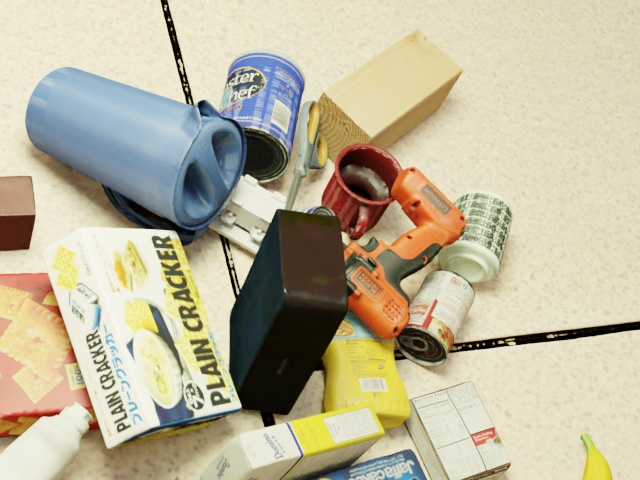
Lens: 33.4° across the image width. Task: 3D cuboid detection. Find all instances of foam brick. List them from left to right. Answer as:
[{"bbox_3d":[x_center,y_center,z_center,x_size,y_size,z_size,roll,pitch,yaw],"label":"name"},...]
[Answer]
[{"bbox_3d":[-0.347,-0.029,1.185,0.051,0.078,0.053,-2,59,-23],"label":"foam brick"}]

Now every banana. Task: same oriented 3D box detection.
[{"bbox_3d":[0.287,0.310,1.225,0.070,0.037,0.197,28,49,23],"label":"banana"}]

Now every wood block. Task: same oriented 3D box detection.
[{"bbox_3d":[0.086,-0.187,1.440,0.091,0.090,0.205,44,54,11],"label":"wood block"}]

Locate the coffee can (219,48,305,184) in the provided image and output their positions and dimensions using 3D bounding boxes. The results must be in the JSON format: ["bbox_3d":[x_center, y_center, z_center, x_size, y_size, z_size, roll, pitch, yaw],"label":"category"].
[{"bbox_3d":[-0.078,-0.157,1.347,0.102,0.103,0.140,17,52,-10],"label":"coffee can"}]

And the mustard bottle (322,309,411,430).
[{"bbox_3d":[0.042,0.124,1.240,0.096,0.058,0.191,3,58,-21],"label":"mustard bottle"}]

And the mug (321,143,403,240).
[{"bbox_3d":[0.050,-0.052,1.342,0.093,0.082,0.117,11,55,-14],"label":"mug"}]

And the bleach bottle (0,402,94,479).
[{"bbox_3d":[-0.306,0.247,0.985,0.068,0.103,0.250,41,63,4],"label":"bleach bottle"}]

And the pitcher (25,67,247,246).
[{"bbox_3d":[-0.217,-0.104,1.227,0.243,0.145,0.149,23,83,24],"label":"pitcher"}]

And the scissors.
[{"bbox_3d":[-0.017,-0.082,1.327,0.016,0.096,0.201,-4,57,19],"label":"scissors"}]

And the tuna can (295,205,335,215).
[{"bbox_3d":[-0.008,0.002,1.286,0.034,0.086,0.086,-2,46,31],"label":"tuna can"}]

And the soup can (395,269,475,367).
[{"bbox_3d":[0.140,0.093,1.290,0.068,0.069,0.102,31,53,1],"label":"soup can"}]

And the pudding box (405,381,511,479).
[{"bbox_3d":[0.156,0.226,1.228,0.089,0.039,0.113,-12,62,-26],"label":"pudding box"}]

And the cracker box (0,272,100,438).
[{"bbox_3d":[-0.326,0.117,1.101,0.213,0.072,0.164,-1,59,-20],"label":"cracker box"}]

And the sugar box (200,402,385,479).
[{"bbox_3d":[-0.028,0.221,1.107,0.175,0.093,0.048,-3,56,-38],"label":"sugar box"}]

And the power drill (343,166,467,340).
[{"bbox_3d":[0.069,-0.002,1.246,0.184,0.057,0.187,46,62,0],"label":"power drill"}]
